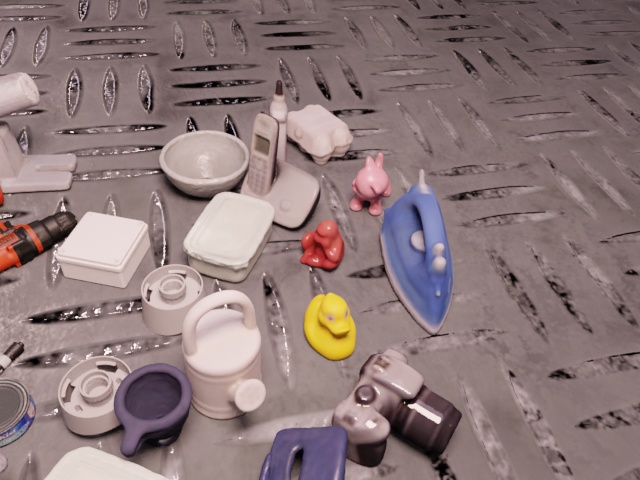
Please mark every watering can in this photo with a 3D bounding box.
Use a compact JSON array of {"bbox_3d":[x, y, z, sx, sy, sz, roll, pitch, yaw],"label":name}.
[{"bbox_3d":[-0.119,0.141,0.729,0.172,0.194,0.101,31,50,24],"label":"watering can"}]

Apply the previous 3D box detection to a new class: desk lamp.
[{"bbox_3d":[-0.565,-0.196,1.018,0.203,0.214,0.117,-4,45,-10],"label":"desk lamp"}]

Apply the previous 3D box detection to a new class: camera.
[{"bbox_3d":[0.104,0.221,0.736,0.136,0.101,0.143,27,48,21],"label":"camera"}]

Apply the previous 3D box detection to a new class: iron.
[{"bbox_3d":[0.174,0.010,0.932,0.118,0.141,0.258,0,44,-6],"label":"iron"}]

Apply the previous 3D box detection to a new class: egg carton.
[{"bbox_3d":[-0.009,-0.226,1.208,0.107,0.069,0.150,-28,53,-30],"label":"egg carton"}]

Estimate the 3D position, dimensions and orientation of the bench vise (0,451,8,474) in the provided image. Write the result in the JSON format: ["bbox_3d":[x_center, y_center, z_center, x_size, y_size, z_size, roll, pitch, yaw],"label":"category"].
[{"bbox_3d":[-0.440,0.251,0.565,0.121,0.220,0.208,31,49,24],"label":"bench vise"}]

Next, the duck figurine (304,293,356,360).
[{"bbox_3d":[0.017,0.114,0.849,0.078,0.086,0.104,-13,47,-18],"label":"duck figurine"}]

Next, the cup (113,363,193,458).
[{"bbox_3d":[-0.205,0.225,0.705,0.091,0.095,0.118,12,44,7],"label":"cup"}]

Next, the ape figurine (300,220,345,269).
[{"bbox_3d":[0.009,0.003,0.957,0.076,0.092,0.077,-18,49,-22],"label":"ape figurine"}]

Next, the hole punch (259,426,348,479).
[{"bbox_3d":[-0.020,0.277,0.673,0.101,0.091,0.108,9,44,3],"label":"hole punch"}]

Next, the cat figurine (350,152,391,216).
[{"bbox_3d":[0.098,-0.111,1.066,0.067,0.118,0.128,15,45,10],"label":"cat figurine"}]

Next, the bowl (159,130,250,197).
[{"bbox_3d":[-0.216,-0.133,1.088,0.167,0.075,0.167,3,44,-3],"label":"bowl"}]

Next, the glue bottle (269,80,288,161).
[{"bbox_3d":[-0.082,-0.237,1.138,0.037,0.173,0.078,-1,44,-6],"label":"glue bottle"}]

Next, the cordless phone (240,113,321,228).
[{"bbox_3d":[-0.069,-0.123,1.012,0.147,0.185,0.094,24,47,19],"label":"cordless phone"}]
